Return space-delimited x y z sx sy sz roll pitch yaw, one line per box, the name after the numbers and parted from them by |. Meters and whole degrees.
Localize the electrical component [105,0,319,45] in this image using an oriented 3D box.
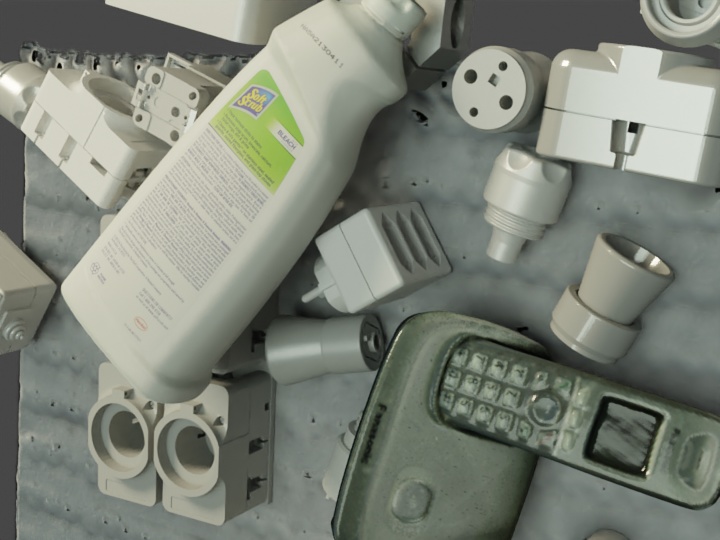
-0.085 -0.174 0.638 0.113 0.078 0.057 21 109 26 | electrical component

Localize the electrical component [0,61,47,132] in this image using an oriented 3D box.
-0.237 -0.125 0.749 0.062 0.043 0.043 35 112 22 | electrical component

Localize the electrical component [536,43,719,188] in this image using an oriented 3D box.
0.142 -0.079 0.536 0.095 0.054 0.059 15 104 27 | electrical component

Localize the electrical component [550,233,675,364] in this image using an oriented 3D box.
0.130 0.015 0.560 0.045 0.045 0.055 35 112 21 | electrical component

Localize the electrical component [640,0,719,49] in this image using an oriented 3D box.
0.163 -0.130 0.516 0.066 0.055 0.048 29 109 23 | electrical component

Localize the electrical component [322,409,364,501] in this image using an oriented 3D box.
0.006 0.107 0.645 0.040 0.040 0.078 27 108 24 | electrical component

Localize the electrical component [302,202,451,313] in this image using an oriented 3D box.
0.000 0.000 0.619 0.077 0.066 0.047 -30 82 29 | electrical component

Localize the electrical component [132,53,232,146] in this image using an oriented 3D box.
-0.102 -0.100 0.665 0.081 0.064 0.042 30 109 23 | electrical component

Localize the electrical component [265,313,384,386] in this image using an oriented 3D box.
-0.019 0.046 0.651 0.065 0.044 0.044 -7 93 25 | electrical component

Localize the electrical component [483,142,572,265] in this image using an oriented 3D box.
0.086 -0.034 0.579 0.043 0.043 0.062 27 110 24 | electrical component

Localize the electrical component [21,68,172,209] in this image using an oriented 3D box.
-0.170 -0.091 0.712 0.089 0.050 0.055 42 114 18 | electrical component

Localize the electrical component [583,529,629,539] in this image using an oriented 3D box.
0.128 0.163 0.580 0.040 0.046 0.040 4 99 29 | electrical component

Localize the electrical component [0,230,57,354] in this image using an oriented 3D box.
-0.265 0.017 0.773 0.096 0.061 0.061 40 114 19 | electrical component

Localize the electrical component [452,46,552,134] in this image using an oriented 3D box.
0.078 -0.094 0.569 0.045 0.055 0.045 4 98 29 | electrical component

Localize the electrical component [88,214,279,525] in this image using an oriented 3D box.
-0.115 0.059 0.695 0.105 0.060 0.186 7 100 28 | electrical component
